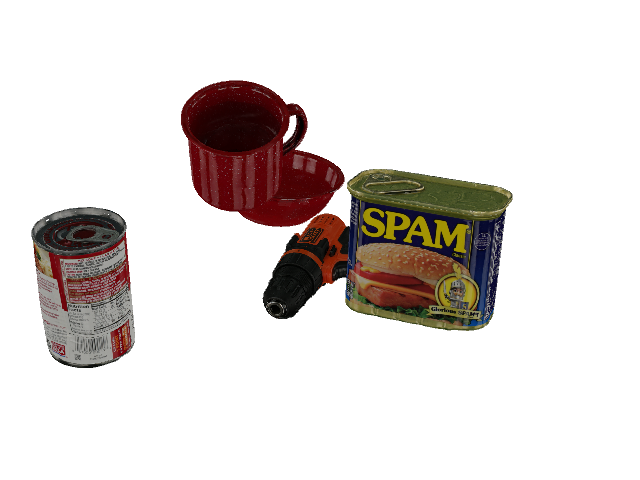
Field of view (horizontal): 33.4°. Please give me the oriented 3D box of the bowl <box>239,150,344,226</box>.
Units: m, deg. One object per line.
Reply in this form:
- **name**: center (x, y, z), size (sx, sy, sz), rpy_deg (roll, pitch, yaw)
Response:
- **bowl**: center (-0.054, -0.060, 1.307), size (0.162, 0.055, 0.162), rpy_deg (5, 26, -3)

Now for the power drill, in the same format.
- **power drill**: center (0.047, 0.032, 1.118), size (0.188, 0.057, 0.184), rpy_deg (6, 31, 17)

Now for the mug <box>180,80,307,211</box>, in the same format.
- **mug**: center (-0.064, -0.085, 0.943), size (0.117, 0.093, 0.081), rpy_deg (-26, -34, -22)

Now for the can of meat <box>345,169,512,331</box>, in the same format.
- **can of meat**: center (0.066, 0.006, 0.686), size (0.102, 0.084, 0.057), rpy_deg (11, 22, 19)

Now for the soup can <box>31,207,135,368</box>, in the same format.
- **soup can**: center (-0.175, 0.036, 0.797), size (0.068, 0.102, 0.068), rpy_deg (0, 29, 0)
